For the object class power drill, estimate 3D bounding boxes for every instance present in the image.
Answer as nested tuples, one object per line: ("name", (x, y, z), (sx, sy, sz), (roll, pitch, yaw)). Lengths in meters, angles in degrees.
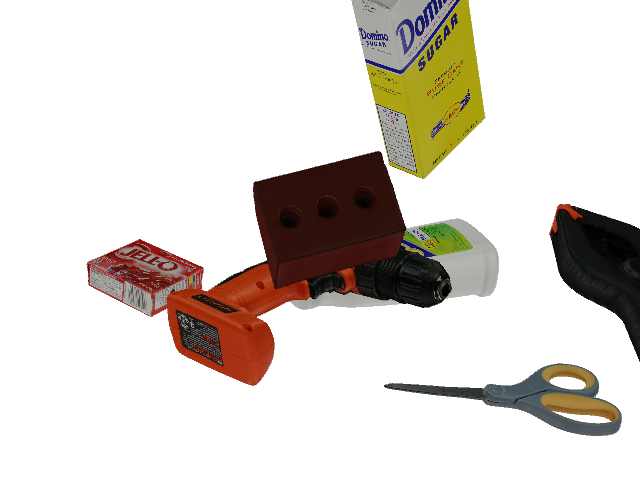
("power drill", (-0.014, 0.045, 0.857), (0.185, 0.057, 0.187), (15, 32, 41))

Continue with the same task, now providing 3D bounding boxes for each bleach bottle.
("bleach bottle", (0.061, 0.035, 1.158), (0.250, 0.068, 0.103), (-10, 31, -21))

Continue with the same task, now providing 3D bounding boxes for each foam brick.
("foam brick", (0.004, -0.011, 0.621), (0.078, 0.053, 0.051), (-15, -17, -6))

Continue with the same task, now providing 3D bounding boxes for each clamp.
("clamp", (0.228, 0.032, 0.726), (0.120, 0.039, 0.172), (-6, 44, -28))

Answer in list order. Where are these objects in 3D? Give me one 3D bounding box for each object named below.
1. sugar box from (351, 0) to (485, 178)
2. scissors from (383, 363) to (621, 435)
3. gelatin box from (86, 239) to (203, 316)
("sugar box", (0.083, -0.146, 0.863), (0.048, 0.176, 0.093), (27, 60, 34))
("scissors", (0.162, 0.126, 0.935), (0.202, 0.016, 0.096), (13, 29, 9))
("gelatin box", (-0.171, 0.034, 1.042), (0.089, 0.030, 0.073), (23, 31, 30))
